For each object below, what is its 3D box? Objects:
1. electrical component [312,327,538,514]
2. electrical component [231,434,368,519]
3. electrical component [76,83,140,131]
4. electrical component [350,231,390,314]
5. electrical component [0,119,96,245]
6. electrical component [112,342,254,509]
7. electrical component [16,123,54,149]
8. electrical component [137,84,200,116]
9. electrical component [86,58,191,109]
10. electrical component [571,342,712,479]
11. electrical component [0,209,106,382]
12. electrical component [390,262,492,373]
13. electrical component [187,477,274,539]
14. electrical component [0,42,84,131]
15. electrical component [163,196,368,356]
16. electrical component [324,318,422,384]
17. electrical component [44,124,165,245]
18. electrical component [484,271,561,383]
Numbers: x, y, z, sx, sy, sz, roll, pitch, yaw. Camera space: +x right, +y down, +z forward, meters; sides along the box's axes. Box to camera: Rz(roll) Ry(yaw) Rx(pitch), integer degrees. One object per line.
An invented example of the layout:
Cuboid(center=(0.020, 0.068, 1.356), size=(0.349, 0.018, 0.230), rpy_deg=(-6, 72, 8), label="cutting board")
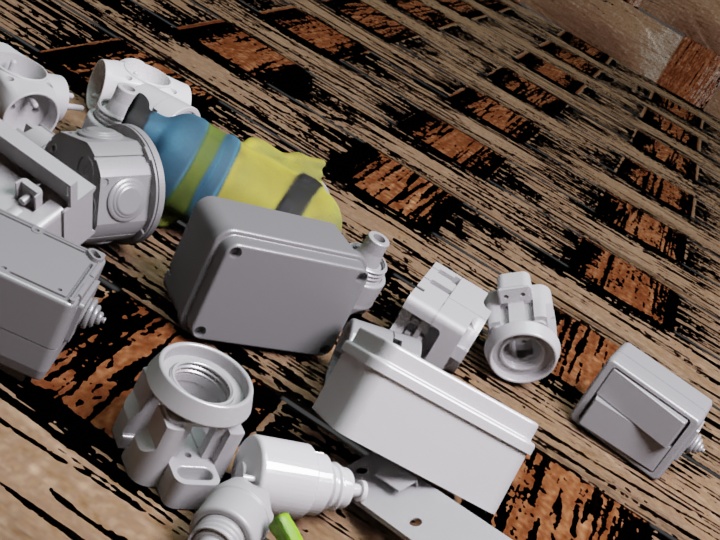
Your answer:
Cuboid(center=(0.038, 0.086, 0.630), size=(0.113, 0.057, 0.078), rpy_deg=(30, -3, -14), label="electrical component")
Cuboid(center=(-0.032, 0.112, 0.569), size=(0.078, 0.040, 0.040), rpy_deg=(15, 27, -28), label="electrical component")
Cuboid(center=(-0.186, -0.111, 0.814), size=(0.048, 0.062, 0.048), rpy_deg=(24, 25, -12), label="electrical component")
Cuboid(center=(0.000, 0.000, 0.795), size=(0.043, 0.062, 0.043), rpy_deg=(23, 30, -14), label="electrical component")
Cuboid(center=(-0.226, -0.051, 0.642), size=(0.121, 0.078, 0.063), rpy_deg=(34, 53, 12), label="electrical component")
Cuboid(center=(-0.090, 0.075, 0.557), size=(0.058, 0.057, 0.078), rpy_deg=(11, 30, -35), label="electrical component")
Cuboid(center=(-0.217, -0.077, 0.743), size=(0.046, 0.040, 0.040), rpy_deg=(36, 24, 30), label="electrical component")
Cuboid(center=(-0.163, -0.117, 0.862), size=(0.047, 0.055, 0.055), rpy_deg=(33, 24, 17), label="electrical component")
Cuboid(center=(-0.192, -0.156, 0.918), size=(0.077, 0.044, 0.079), rpy_deg=(12, 28, -33), label="electrical component")
Cuboid(center=(0.218, 0.111, 0.816), size=(0.096, 0.061, 0.061), rpy_deg=(36, 25, 16), label="electrical component")
Cuboid(center=(-0.183, 0.014, 0.571), size=(0.096, 0.061, 0.061), rpy_deg=(26, 24, -8), label="electrical component")
Cuboid(center=(0.060, 0.039, 0.800), size=(0.056, 0.050, 0.089), rpy_deg=(31, 23, 6), label="electrical component")
Cuboid(center=(-0.066, 0.126, 0.511), size=(0.035, 0.035, 0.061), rpy_deg=(31, 26, 4), label="electrical component")
Cuboid(center=(-0.247, -0.132, 0.812), size=(0.079, 0.044, 0.077), rpy_deg=(2, 35, -47), label="electrical component")
Cuboid(center=(-0.060, 0.006, 0.701), size=(0.113, 0.078, 0.057), rpy_deg=(11, 26, -34), label="electrical component")
Cuboid(center=(0.007, 0.062, 0.694), size=(0.047, 0.055, 0.055), rpy_deg=(22, 25, -7), label="electrical component")
Cuboid(center=(-0.168, -0.055, 0.703), size=(0.051, 0.080, 0.080), rpy_deg=(-9, 44, -47), label="electrical component")
Cuboid(center=(0.124, 0.049, 0.830), size=(0.058, 0.078, 0.057), rpy_deg=(-8, 36, 11), label="electrical component")
